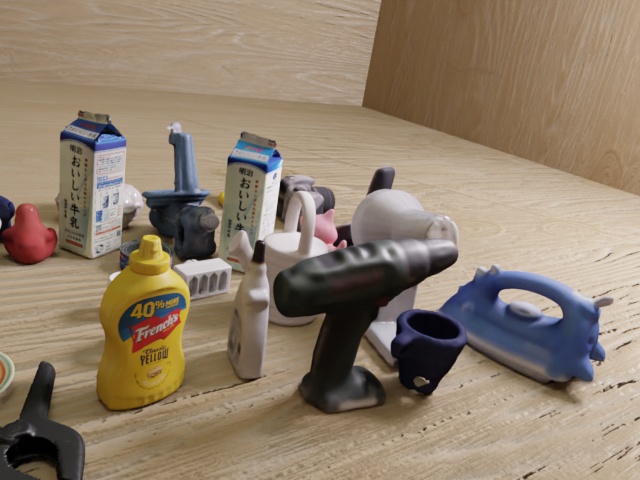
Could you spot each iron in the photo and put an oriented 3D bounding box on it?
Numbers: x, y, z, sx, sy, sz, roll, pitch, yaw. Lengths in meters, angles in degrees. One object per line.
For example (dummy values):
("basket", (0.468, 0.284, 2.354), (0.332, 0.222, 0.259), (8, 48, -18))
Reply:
("iron", (0.304, 0.107, 0.872), (0.257, 0.141, 0.119), (22, 24, 30))

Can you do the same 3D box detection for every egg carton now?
("egg carton", (-0.424, -0.073, 1.111), (0.150, 0.069, 0.107), (9, 20, -3))

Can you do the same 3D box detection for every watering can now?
("watering can", (-0.045, 0.022, 0.857), (0.173, 0.194, 0.100), (-7, 26, -38))

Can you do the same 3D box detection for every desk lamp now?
("desk lamp", (0.126, 0.044, 0.851), (0.118, 0.213, 0.202), (0, 22, -24))

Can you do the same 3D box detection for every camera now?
("camera", (-0.025, -0.092, 1.306), (0.137, 0.101, 0.142), (-4, 24, -33))

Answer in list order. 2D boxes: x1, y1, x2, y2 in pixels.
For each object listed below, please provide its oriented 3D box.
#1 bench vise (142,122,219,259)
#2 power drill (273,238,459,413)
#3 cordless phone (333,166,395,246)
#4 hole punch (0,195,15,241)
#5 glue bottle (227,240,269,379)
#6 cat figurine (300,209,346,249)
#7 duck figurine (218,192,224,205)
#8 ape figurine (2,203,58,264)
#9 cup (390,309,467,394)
("bench vise", (-0.231, -0.090, 1.031), (0.206, 0.220, 0.122), (21, 23, 28))
("power drill", (0.050, 0.095, 0.686), (0.230, 0.208, 0.075), (-1, 23, -27))
("cordless phone", (0.085, -0.060, 1.150), (0.093, 0.185, 0.148), (26, 26, 37))
("hole punch", (-0.569, -0.054, 0.961), (0.101, 0.091, 0.108), (-2, 23, -29))
("glue bottle", (-0.084, 0.081, 0.711), (0.037, 0.173, 0.078), (1, 22, -22))
("cat figurine", (0.010, 0.004, 1.042), (0.067, 0.118, 0.127), (-3, 24, -31))
("duck figurine", (-0.193, -0.122, 1.327), (0.077, 0.086, 0.104), (6, 21, -9))
("ape figurine", (-0.460, -0.015, 0.906), (0.078, 0.092, 0.076), (4, 21, -16))
("cup", (0.127, 0.152, 0.735), (0.118, 0.095, 0.091), (-10, 28, -42))
